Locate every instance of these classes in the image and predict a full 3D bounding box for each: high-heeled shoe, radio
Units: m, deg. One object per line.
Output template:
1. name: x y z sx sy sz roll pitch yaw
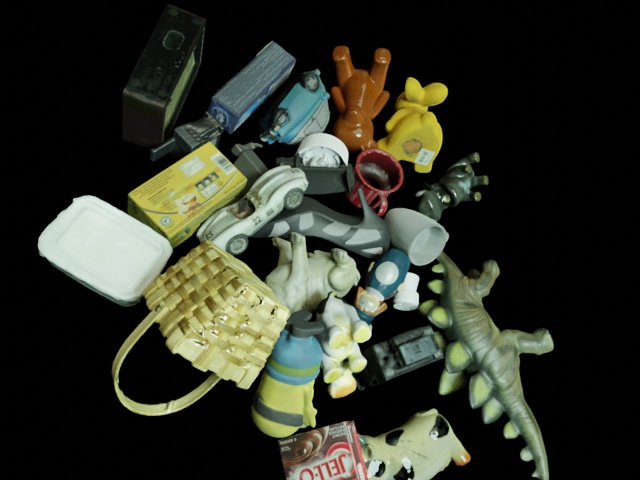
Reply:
1. high-heeled shoe: -0.002 -0.003 0.937 0.249 0.086 0.145 -16 114 -2
2. radio: -0.263 -0.276 0.913 0.073 0.131 0.229 17 60 -11

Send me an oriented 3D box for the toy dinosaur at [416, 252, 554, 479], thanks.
1. toy dinosaur: 0.281 0.193 0.913 0.198 0.105 0.472 -21 65 -20

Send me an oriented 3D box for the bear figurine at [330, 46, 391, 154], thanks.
1. bear figurine: 0.068 -0.262 1.039 0.120 0.131 0.196 8 55 9

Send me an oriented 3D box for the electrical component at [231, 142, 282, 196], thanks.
1. electrical component: -0.115 -0.119 0.929 0.102 0.078 0.045 45 36 10

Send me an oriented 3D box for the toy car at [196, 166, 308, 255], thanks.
1. toy car: -0.106 -0.049 0.863 0.202 0.056 0.074 -40 44 -7

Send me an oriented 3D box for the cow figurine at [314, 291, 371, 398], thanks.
1. cow figurine: 0.022 0.161 0.813 0.068 0.167 0.098 -12 41 -19

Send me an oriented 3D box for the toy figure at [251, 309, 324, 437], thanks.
1. toy figure: -0.046 0.191 0.761 0.089 0.180 0.082 6 19 -11

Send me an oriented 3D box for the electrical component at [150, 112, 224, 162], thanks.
1. electrical component: -0.224 -0.159 0.904 0.048 0.075 0.119 45 55 5

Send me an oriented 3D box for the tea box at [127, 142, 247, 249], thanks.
1. tea box: -0.213 -0.070 0.869 0.098 0.068 0.169 46 60 6

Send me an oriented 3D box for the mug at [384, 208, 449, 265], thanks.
1. mug: 0.172 -0.018 0.970 0.109 0.080 0.107 -13 36 -29

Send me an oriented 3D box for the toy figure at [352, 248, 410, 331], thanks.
1. toy figure: 0.094 0.085 0.904 0.064 0.057 0.154 22 68 39

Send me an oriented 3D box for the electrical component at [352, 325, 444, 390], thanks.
1. electrical component: 0.120 0.182 0.835 0.115 0.134 0.058 -16 73 -25

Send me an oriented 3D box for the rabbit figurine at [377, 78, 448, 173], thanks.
1. rabbit figurine: 0.181 -0.244 1.071 0.122 0.162 0.173 9 44 -3

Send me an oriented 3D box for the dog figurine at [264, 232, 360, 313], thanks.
1. dog figurine: -0.028 0.103 0.851 0.172 0.121 0.190 19 76 -11

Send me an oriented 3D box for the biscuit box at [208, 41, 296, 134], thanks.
1. biscuit box: -0.128 -0.288 1.012 0.063 0.059 0.203 38 58 -2

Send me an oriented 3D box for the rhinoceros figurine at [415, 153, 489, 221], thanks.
1. rhinoceros figurine: 0.252 -0.103 1.040 0.190 0.112 0.073 -42 113 -44

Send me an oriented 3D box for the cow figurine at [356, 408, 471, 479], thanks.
1. cow figurine: 0.114 0.317 0.797 0.195 0.085 0.127 -23 82 -26

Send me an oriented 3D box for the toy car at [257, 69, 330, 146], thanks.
1. toy car: -0.036 -0.230 0.997 0.103 0.109 0.161 40 66 -20

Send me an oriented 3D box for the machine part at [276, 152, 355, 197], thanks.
1. machine part: -0.008 -0.109 0.942 0.139 0.084 0.039 4 29 4
